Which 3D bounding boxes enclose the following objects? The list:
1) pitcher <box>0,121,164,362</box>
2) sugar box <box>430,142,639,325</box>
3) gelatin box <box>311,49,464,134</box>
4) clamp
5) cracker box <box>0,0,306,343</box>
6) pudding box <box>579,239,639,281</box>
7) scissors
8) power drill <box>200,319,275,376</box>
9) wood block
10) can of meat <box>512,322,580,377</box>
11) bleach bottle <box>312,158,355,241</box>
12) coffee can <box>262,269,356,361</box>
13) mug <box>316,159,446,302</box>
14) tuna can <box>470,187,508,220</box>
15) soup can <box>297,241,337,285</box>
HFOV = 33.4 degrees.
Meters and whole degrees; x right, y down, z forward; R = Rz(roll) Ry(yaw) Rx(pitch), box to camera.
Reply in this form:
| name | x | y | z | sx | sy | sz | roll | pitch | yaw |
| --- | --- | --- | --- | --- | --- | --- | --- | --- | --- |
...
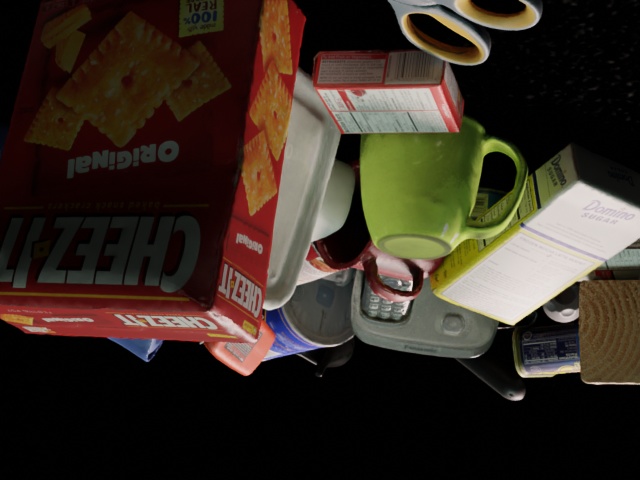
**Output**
| name | x | y | z | sx | sy | sz | roll | pitch | yaw |
| --- | --- | --- | --- | --- | --- | --- | --- | --- | --- |
| pitcher | -0.213 | -0.009 | 0.881 | 0.243 | 0.144 | 0.149 | 27 | 128 | 1 |
| sugar box | 0.176 | 0.000 | 0.851 | 0.093 | 0.048 | 0.176 | 21 | 136 | -27 |
| gelatin box | 0.047 | -0.100 | 0.720 | 0.089 | 0.030 | 0.073 | 2 | 161 | 19 |
| clamp | 0.129 | 0.093 | 1.119 | 0.210 | 0.164 | 0.036 | 15 | 118 | 1 |
| cracker box | -0.107 | -0.052 | 0.639 | 0.164 | 0.213 | 0.072 | 0 | 159 | 23 |
| pudding box | 0.260 | 0.006 | 0.921 | 0.114 | 0.039 | 0.090 | -1 | 159 | 21 |
| scissors | 0.049 | -0.152 | 0.593 | 0.096 | 0.016 | 0.201 | -9 | 154 | 38 |
| power drill | -0.136 | 0.061 | 1.060 | 0.188 | 0.057 | 0.184 | 30 | 171 | 25 |
| wood block | 0.305 | 0.089 | 0.988 | 0.091 | 0.090 | 0.205 | -2 | 172 | 24 |
| can of meat | 0.278 | 0.122 | 1.198 | 0.084 | 0.057 | 0.101 | -12 | 168 | 37 |
| bleach bottle | -0.098 | -0.070 | 0.820 | 0.250 | 0.068 | 0.103 | 23 | 159 | -30 |
| coffee can | -0.032 | 0.070 | 1.128 | 0.102 | 0.103 | 0.141 | 19 | 158 | -28 |
| mug | 0.057 | -0.002 | 0.873 | 0.081 | 0.117 | 0.093 | 14 | 141 | -31 |
| tuna can | 0.139 | -0.014 | 0.920 | 0.086 | 0.033 | 0.086 | 8 | 161 | 2 |
| soup can | -0.006 | 0.001 | 0.975 | 0.068 | 0.068 | 0.102 | 18 | 159 | -27 |
